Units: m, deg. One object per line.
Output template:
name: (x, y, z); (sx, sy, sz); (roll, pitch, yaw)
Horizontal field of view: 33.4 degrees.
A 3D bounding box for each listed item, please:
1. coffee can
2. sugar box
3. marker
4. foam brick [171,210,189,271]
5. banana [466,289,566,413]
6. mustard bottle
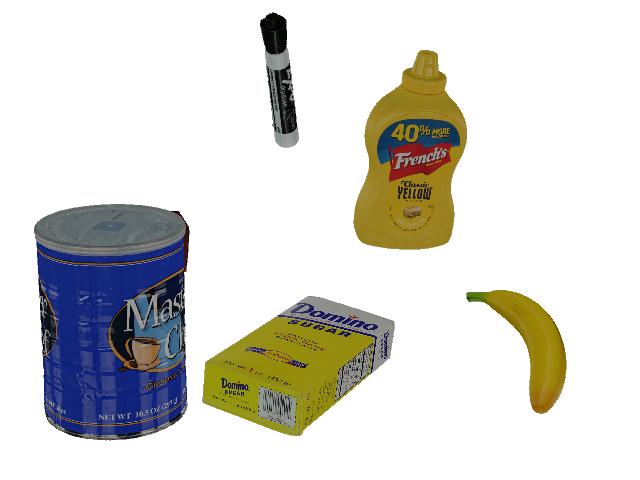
coffee can: (-0.146, 0.055, 0.755); (0.103, 0.140, 0.103); (1, 17, -1)
sugar box: (-0.014, 0.102, 0.917); (0.093, 0.048, 0.176); (16, 25, 24)
marker: (-0.030, -0.118, 0.792); (0.020, 0.020, 0.121); (0, -40, 5)
foam brick: (-0.182, 0.002, 1.126); (0.078, 0.051, 0.053); (-4, 23, -17)
banana: (0.222, 0.108, 1.134); (0.069, 0.037, 0.198); (-27, 35, 1)
mustard bottle: (0.089, -0.086, 1.014); (0.096, 0.192, 0.058); (2, 27, -9)
